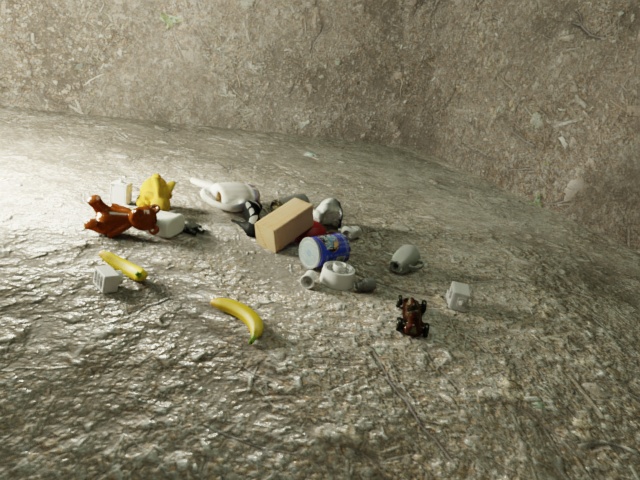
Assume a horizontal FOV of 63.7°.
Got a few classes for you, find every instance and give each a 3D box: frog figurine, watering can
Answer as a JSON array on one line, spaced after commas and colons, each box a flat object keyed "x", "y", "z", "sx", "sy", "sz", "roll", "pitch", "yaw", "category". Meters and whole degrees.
[{"x": 0.006, "y": -0.102, "z": 2.021, "sx": 0.159, "sy": 0.124, "sz": 0.136, "roll": -2, "pitch": -11, "yaw": -10, "category": "frog figurine"}, {"x": -0.376, "y": -0.190, "z": 2.061, "sx": 0.225, "sy": 0.102, "sz": 0.353, "roll": -2, "pitch": 26, "yaw": -33, "category": "watering can"}]
